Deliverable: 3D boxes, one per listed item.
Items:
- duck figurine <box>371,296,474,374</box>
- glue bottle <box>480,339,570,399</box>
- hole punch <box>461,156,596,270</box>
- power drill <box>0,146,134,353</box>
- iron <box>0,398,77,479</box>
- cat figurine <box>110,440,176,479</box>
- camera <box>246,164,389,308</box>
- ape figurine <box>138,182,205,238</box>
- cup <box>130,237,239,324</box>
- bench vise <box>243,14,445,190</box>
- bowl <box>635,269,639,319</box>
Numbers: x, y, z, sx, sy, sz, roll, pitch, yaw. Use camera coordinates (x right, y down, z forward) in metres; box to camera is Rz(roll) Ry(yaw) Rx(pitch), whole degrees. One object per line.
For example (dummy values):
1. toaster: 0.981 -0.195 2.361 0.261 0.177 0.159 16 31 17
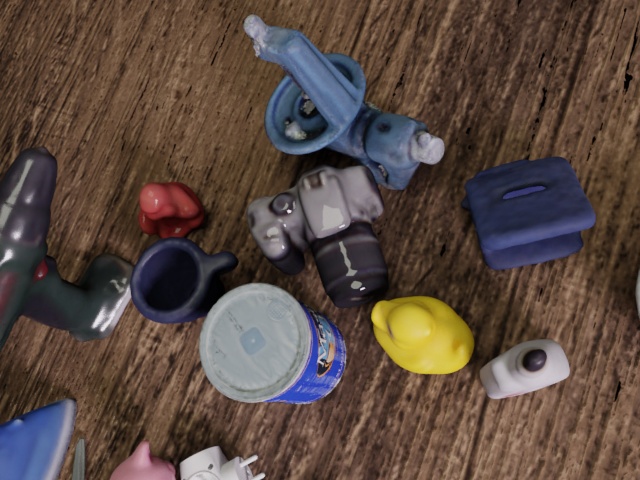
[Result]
1. duck figurine: 0.096 0.088 0.553 0.104 0.086 0.077 22 81 21
2. glue bottle: 0.173 0.107 0.478 0.078 0.173 0.037 -23 69 9
3. hole punch: 0.197 -0.033 0.558 0.108 0.091 0.101 -14 70 12
4. power drill: -0.292 0.036 0.613 0.075 0.209 0.230 23 81 21
5. iron: -0.383 0.274 0.604 0.118 0.142 0.258 33 85 22
6. cat figurine: -0.182 0.263 0.563 0.067 0.118 0.128 35 86 22
7. camera: 0.005 0.002 0.597 0.143 0.101 0.136 -22 69 9
8. ape figurine: -0.179 -0.038 0.666 0.077 0.092 0.076 6 76 18
9. cup: -0.132 0.046 0.626 0.117 0.095 0.091 -21 69 9
10. bench vise: 0.023 -0.144 0.571 0.207 0.220 0.121 7 76 18
11. bowl: 0.357 0.057 0.494 0.167 0.075 0.167 -4 73 15
